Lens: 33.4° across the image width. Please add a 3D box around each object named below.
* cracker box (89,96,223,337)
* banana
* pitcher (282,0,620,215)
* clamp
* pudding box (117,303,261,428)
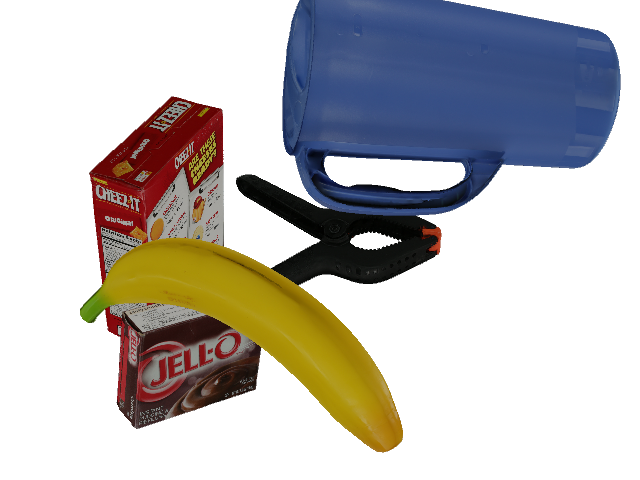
[{"bbox_3d":[-0.168,-0.019,1.131,0.072,0.214,0.164,16,41,17],"label":"cracker box"},{"bbox_3d":[-0.039,0.043,0.567,0.198,0.070,0.037,22,28,21],"label":"banana"},{"bbox_3d":[0.094,-0.108,0.805,0.242,0.149,0.145,5,33,-10],"label":"pitcher"},{"bbox_3d":[0.008,0.008,1.016,0.210,0.164,0.036,5,-38,7],"label":"clamp"},{"bbox_3d":[-0.099,0.086,0.825,0.113,0.090,0.039,-16,40,-35],"label":"pudding box"}]
